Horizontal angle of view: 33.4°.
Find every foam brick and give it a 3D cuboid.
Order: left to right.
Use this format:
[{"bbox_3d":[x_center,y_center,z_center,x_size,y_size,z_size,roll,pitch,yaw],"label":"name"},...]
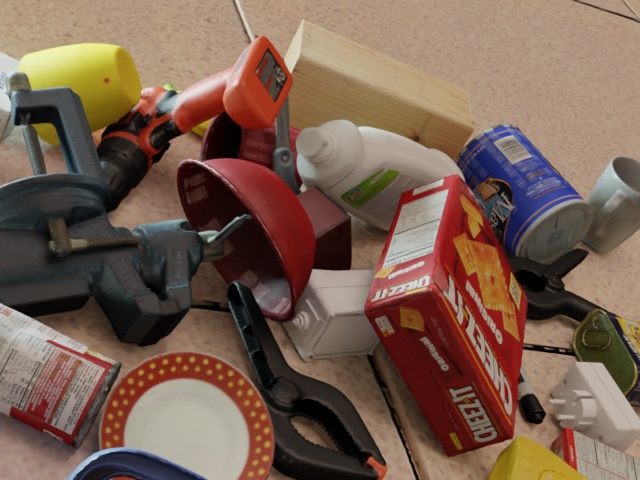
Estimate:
[{"bbox_3d":[-0.006,0.001,0.973,0.053,0.078,0.051,-32,55,-24],"label":"foam brick"}]

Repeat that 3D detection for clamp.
[{"bbox_3d":[-0.043,0.132,0.841,0.210,0.036,0.164,40,41,15],"label":"clamp"},{"bbox_3d":[0.255,0.061,1.160,0.171,0.039,0.120,-5,45,-31],"label":"clamp"}]

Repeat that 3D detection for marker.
[{"bbox_3d":[0.190,0.129,1.036,0.020,0.020,0.121,11,37,-26],"label":"marker"}]

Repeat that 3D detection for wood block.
[{"bbox_3d":[0.055,-0.148,1.175,0.206,0.091,0.090,21,34,-13],"label":"wood block"}]

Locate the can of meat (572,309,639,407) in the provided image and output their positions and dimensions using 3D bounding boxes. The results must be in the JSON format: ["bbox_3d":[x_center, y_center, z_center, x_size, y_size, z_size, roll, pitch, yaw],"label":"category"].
[{"bbox_3d":[0.323,0.127,1.106,0.083,0.058,0.102,12,38,-28],"label":"can of meat"}]

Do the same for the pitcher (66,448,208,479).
[{"bbox_3d":[-0.069,0.235,0.594,0.242,0.149,0.145,26,31,-11],"label":"pitcher"}]

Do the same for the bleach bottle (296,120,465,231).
[{"bbox_3d":[0.054,-0.069,1.045,0.068,0.103,0.250,53,15,26],"label":"bleach bottle"}]

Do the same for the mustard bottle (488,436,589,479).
[{"bbox_3d":[0.228,0.245,0.874,0.191,0.058,0.096,29,43,-1],"label":"mustard bottle"}]

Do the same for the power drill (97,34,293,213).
[{"bbox_3d":[-0.125,-0.107,0.978,0.057,0.188,0.184,56,31,-28],"label":"power drill"}]

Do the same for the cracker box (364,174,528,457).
[{"bbox_3d":[0.123,0.060,0.963,0.164,0.072,0.213,59,26,-20],"label":"cracker box"}]

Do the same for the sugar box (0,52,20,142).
[{"bbox_3d":[-0.357,-0.160,0.989,0.176,0.048,0.093,28,33,-9],"label":"sugar box"}]

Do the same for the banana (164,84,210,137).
[{"bbox_3d":[-0.082,-0.118,1.145,0.197,0.037,0.069,26,33,-6],"label":"banana"}]

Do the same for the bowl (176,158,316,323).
[{"bbox_3d":[-0.053,-0.011,0.907,0.055,0.162,0.162,-35,66,-23],"label":"bowl"}]

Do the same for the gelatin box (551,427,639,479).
[{"bbox_3d":[0.254,0.217,0.958,0.089,0.030,0.073,25,32,-6],"label":"gelatin box"}]

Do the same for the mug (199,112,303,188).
[{"bbox_3d":[-0.063,-0.071,1.059,0.081,0.093,0.117,13,59,-31],"label":"mug"}]

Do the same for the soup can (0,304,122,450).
[{"bbox_3d":[-0.200,0.094,0.747,0.102,0.069,0.068,27,33,-3],"label":"soup can"}]

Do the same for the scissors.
[{"bbox_3d":[-0.050,-0.065,1.010,0.096,0.016,0.202,-18,97,-27],"label":"scissors"}]

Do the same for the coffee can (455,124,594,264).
[{"bbox_3d":[0.231,-0.051,1.231,0.102,0.103,0.140,-2,45,-39],"label":"coffee can"}]
